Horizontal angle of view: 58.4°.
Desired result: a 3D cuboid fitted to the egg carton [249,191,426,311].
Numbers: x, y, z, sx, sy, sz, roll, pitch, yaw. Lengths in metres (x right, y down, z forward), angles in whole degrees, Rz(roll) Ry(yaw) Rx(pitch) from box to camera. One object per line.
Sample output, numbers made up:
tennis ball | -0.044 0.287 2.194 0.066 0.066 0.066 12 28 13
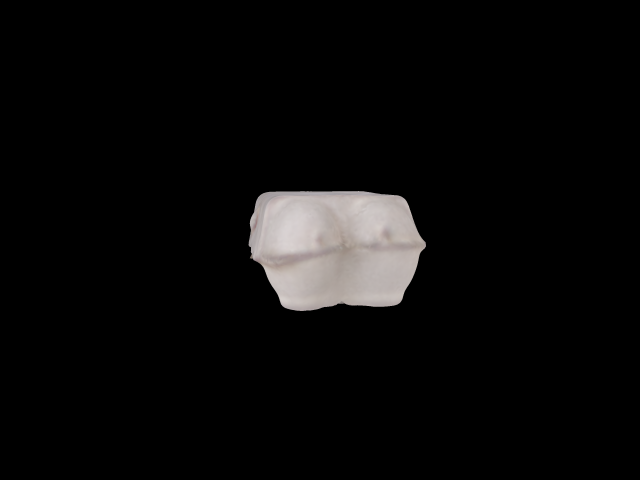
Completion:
egg carton | 0.004 0.001 0.400 0.107 0.069 0.150 -1 7 -11
